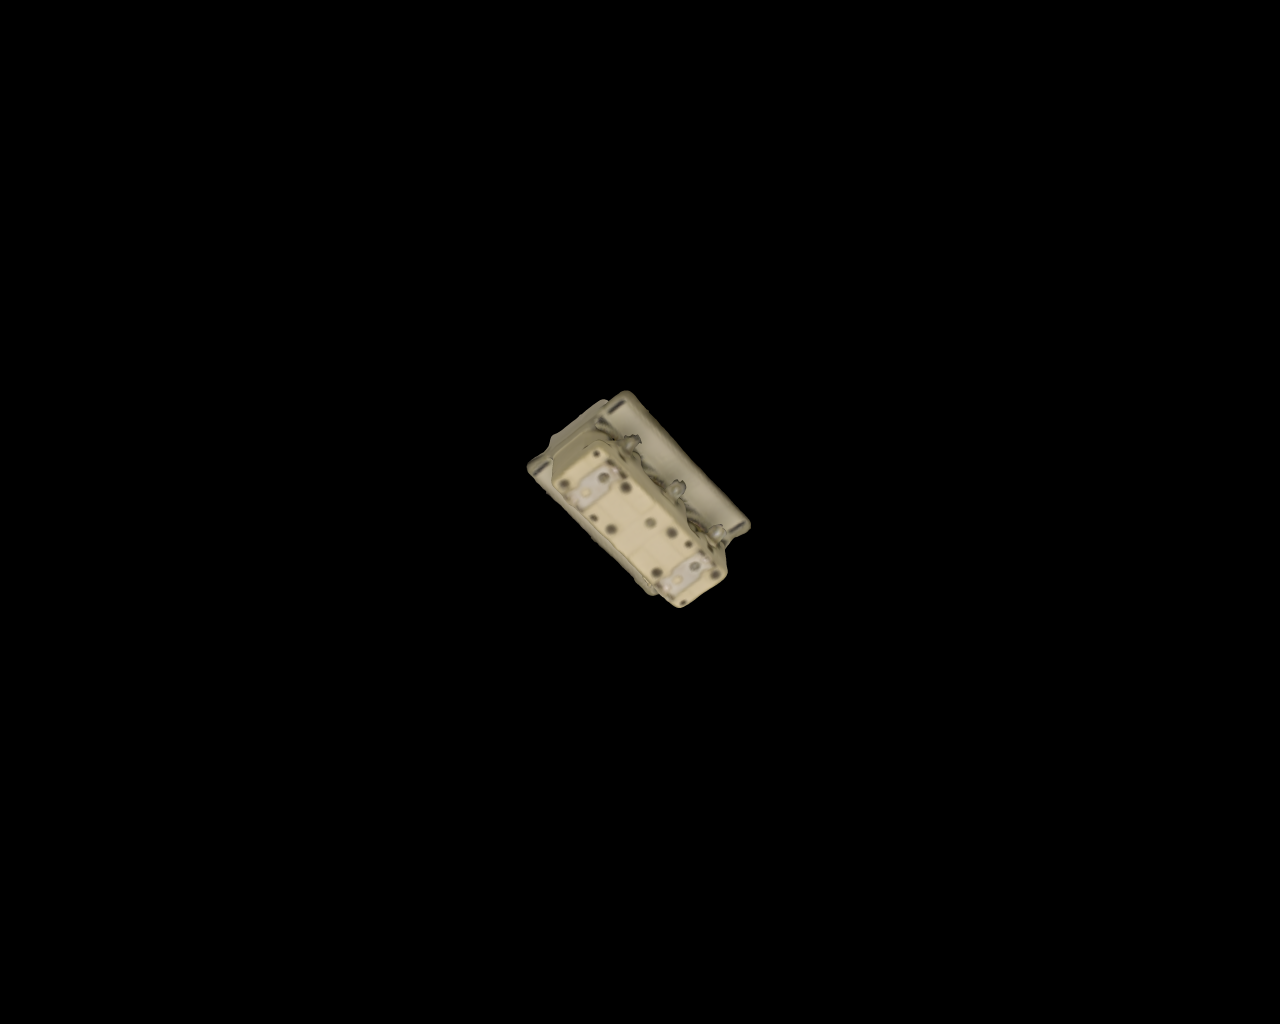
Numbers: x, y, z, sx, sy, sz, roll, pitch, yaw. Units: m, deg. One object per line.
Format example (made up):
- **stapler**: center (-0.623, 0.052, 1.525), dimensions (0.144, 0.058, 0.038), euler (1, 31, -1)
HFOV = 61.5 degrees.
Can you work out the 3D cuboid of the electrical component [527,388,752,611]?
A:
- **electrical component**: center (0.001, -0.003, 0.650), dimensions (0.078, 0.121, 0.063), euler (-36, 24, 18)
